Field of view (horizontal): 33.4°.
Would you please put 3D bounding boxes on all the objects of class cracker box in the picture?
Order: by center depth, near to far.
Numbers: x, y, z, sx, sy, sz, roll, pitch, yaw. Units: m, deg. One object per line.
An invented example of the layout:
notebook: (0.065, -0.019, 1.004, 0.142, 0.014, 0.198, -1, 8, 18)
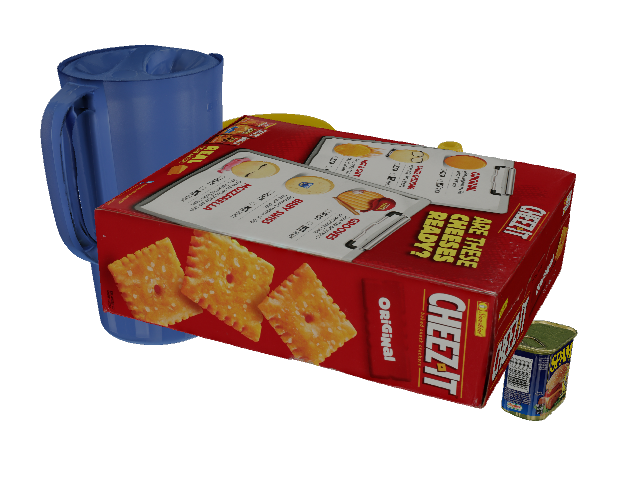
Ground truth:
cracker box: (0.013, 0.002, 0.581, 0.214, 0.072, 0.164, 13, 28, 22)

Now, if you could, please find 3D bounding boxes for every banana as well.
banana: (-0.057, -0.128, 1.303, 0.198, 0.037, 0.069, 7, 39, 17)

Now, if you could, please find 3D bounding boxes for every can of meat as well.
can of meat: (0.241, 0.144, 1.184, 0.058, 0.084, 0.101, 12, 16, 30)

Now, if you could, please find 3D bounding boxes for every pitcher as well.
pitcher: (-0.149, -0.036, 0.895, 0.149, 0.243, 0.145, -6, 22, -11)

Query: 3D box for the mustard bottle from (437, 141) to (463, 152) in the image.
mustard bottle: (0.104, 0.014, 0.851, 0.058, 0.192, 0.096, -2, 25, 2)
